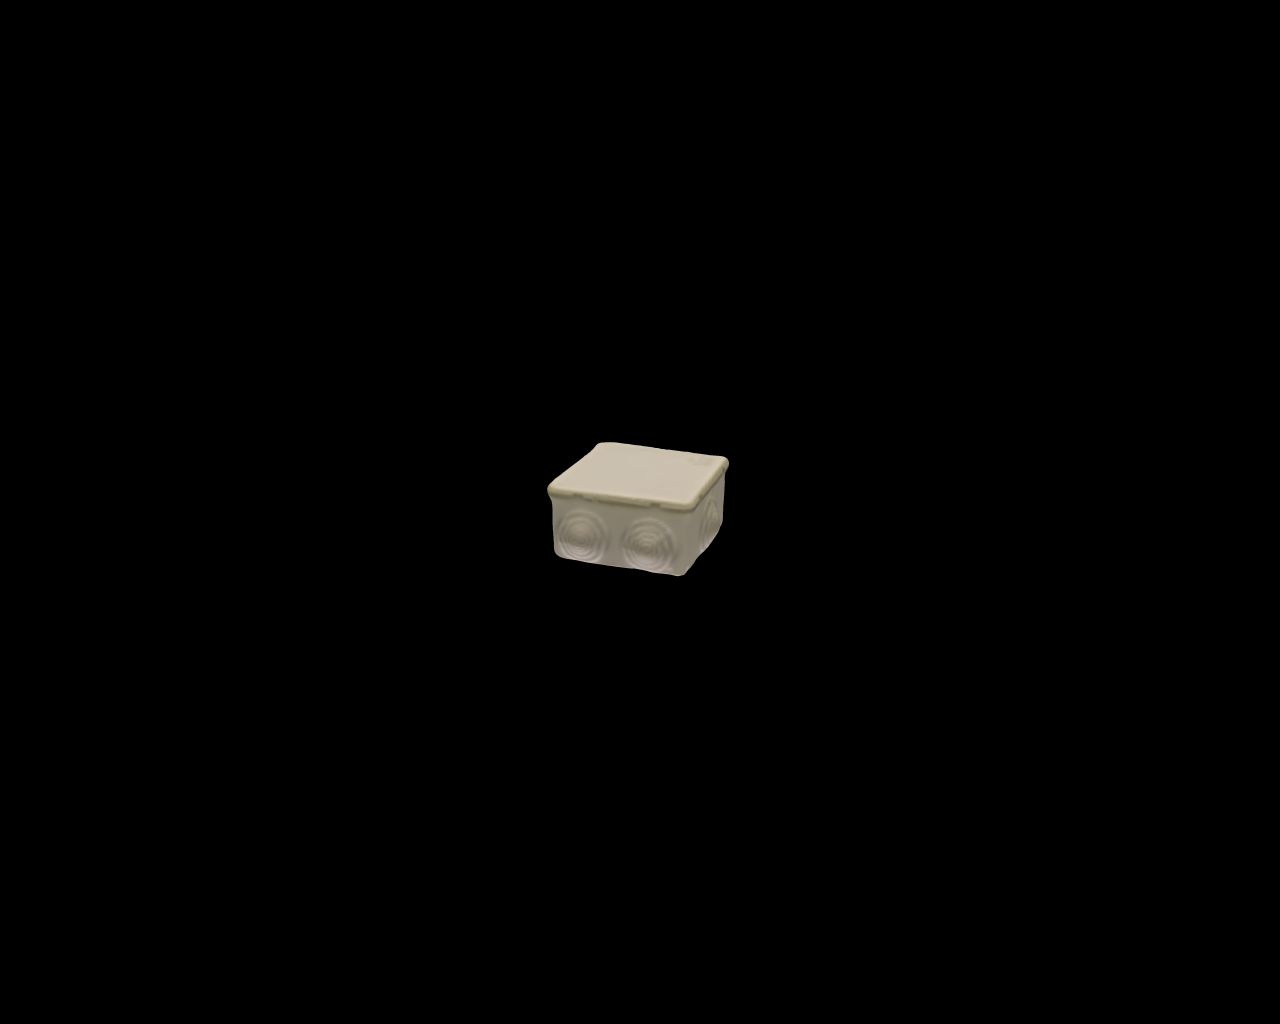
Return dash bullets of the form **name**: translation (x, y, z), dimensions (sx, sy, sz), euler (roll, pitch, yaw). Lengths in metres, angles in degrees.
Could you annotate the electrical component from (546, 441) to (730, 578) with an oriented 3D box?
- **electrical component**: translation (0.001, -0.003, 0.650), dimensions (0.100, 0.048, 0.100), euler (8, 24, 18)
